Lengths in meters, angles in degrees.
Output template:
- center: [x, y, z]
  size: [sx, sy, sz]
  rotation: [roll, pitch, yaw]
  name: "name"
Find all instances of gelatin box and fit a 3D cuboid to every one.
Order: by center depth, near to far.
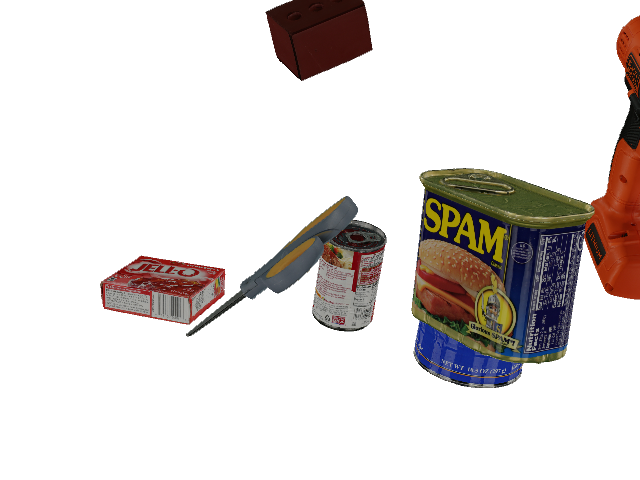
- center: [-0.140, 0.042, 0.956]
  size: [0.089, 0.030, 0.073]
  rotation: [9, 21, 18]
  name: "gelatin box"

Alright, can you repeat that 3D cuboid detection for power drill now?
- center: [0.247, -0.050, 0.785]
  size: [0.057, 0.188, 0.184]
  rotation: [4, 36, -1]
  name: "power drill"

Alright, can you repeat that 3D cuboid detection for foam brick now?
- center: [0.000, -0.190, 0.967]
  size: [0.078, 0.051, 0.053]
  rotation: [-26, 42, -14]
  name: "foam brick"

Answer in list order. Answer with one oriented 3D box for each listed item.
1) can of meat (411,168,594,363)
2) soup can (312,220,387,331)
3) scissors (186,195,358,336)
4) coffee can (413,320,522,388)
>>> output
- center: [0.096, 0.012, 0.592]
  size: [0.057, 0.084, 0.102]
  rotation: [-6, 20, -32]
  name: "can of meat"
- center: [0.030, 0.038, 1.142]
  size: [0.068, 0.102, 0.068]
  rotation: [6, 27, -3]
  name: "soup can"
- center: [-0.049, 0.038, 0.794]
  size: [0.202, 0.016, 0.096]
  rotation: [-40, 9, 25]
  name: "scissors"
- center: [0.146, 0.048, 0.973]
  size: [0.103, 0.140, 0.103]
  rotation: [6, 22, -3]
  name: "coffee can"
